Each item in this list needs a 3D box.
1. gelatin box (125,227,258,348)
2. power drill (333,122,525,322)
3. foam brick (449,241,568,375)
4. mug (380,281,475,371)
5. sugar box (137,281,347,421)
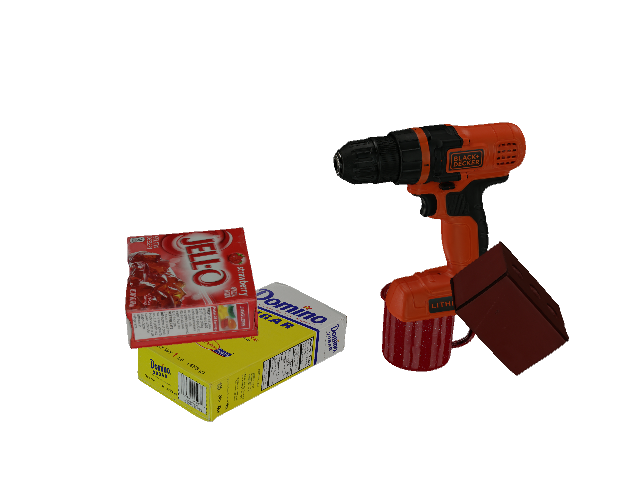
[{"bbox_3d":[-0.077,0.025,0.628,0.073,0.030,0.089,-5,29,-6],"label":"gelatin box"},{"bbox_3d":[0.102,-0.018,1.009,0.184,0.188,0.057,-7,27,-13],"label":"power drill"},{"bbox_3d":[0.143,0.052,0.811,0.051,0.078,0.053,-38,20,19],"label":"foam brick"},{"bbox_3d":[0.126,0.100,1.250,0.117,0.081,0.093,-1,22,-7],"label":"mug"},{"bbox_3d":[-0.067,0.094,0.956,0.093,0.048,0.175,25,34,34],"label":"sugar box"}]
